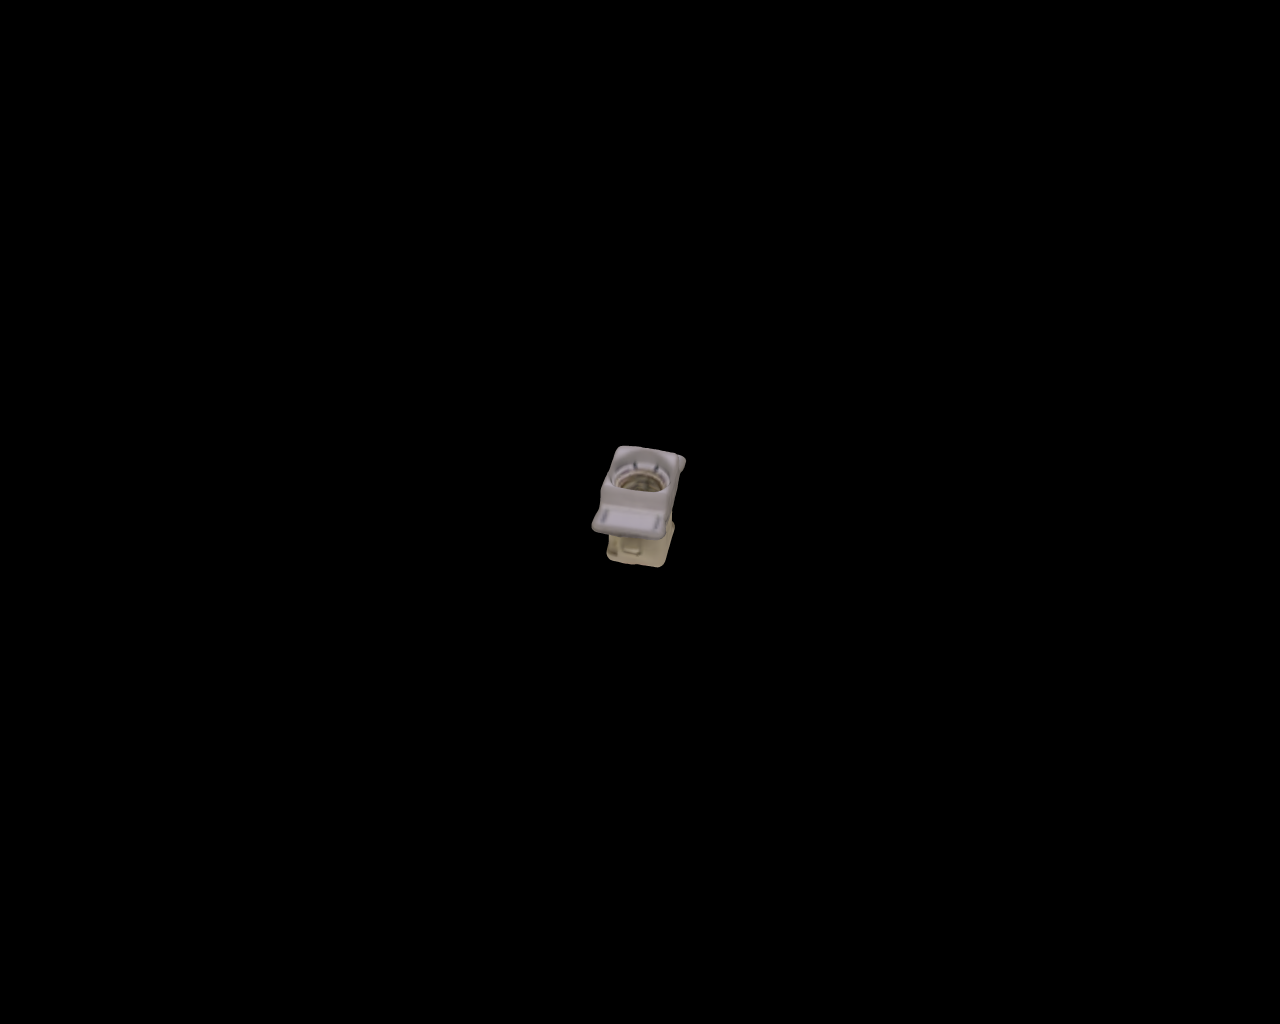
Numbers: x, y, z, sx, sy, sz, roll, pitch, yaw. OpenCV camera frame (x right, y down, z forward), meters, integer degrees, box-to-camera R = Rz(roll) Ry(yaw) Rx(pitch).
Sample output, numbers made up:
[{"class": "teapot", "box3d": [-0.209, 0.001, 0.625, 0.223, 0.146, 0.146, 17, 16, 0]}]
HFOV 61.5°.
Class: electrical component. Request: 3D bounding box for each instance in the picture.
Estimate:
[{"class": "electrical component", "box3d": [0.001, -0.003, 0.650, 0.042, 0.063, 0.081, 8, 40, 10]}]
